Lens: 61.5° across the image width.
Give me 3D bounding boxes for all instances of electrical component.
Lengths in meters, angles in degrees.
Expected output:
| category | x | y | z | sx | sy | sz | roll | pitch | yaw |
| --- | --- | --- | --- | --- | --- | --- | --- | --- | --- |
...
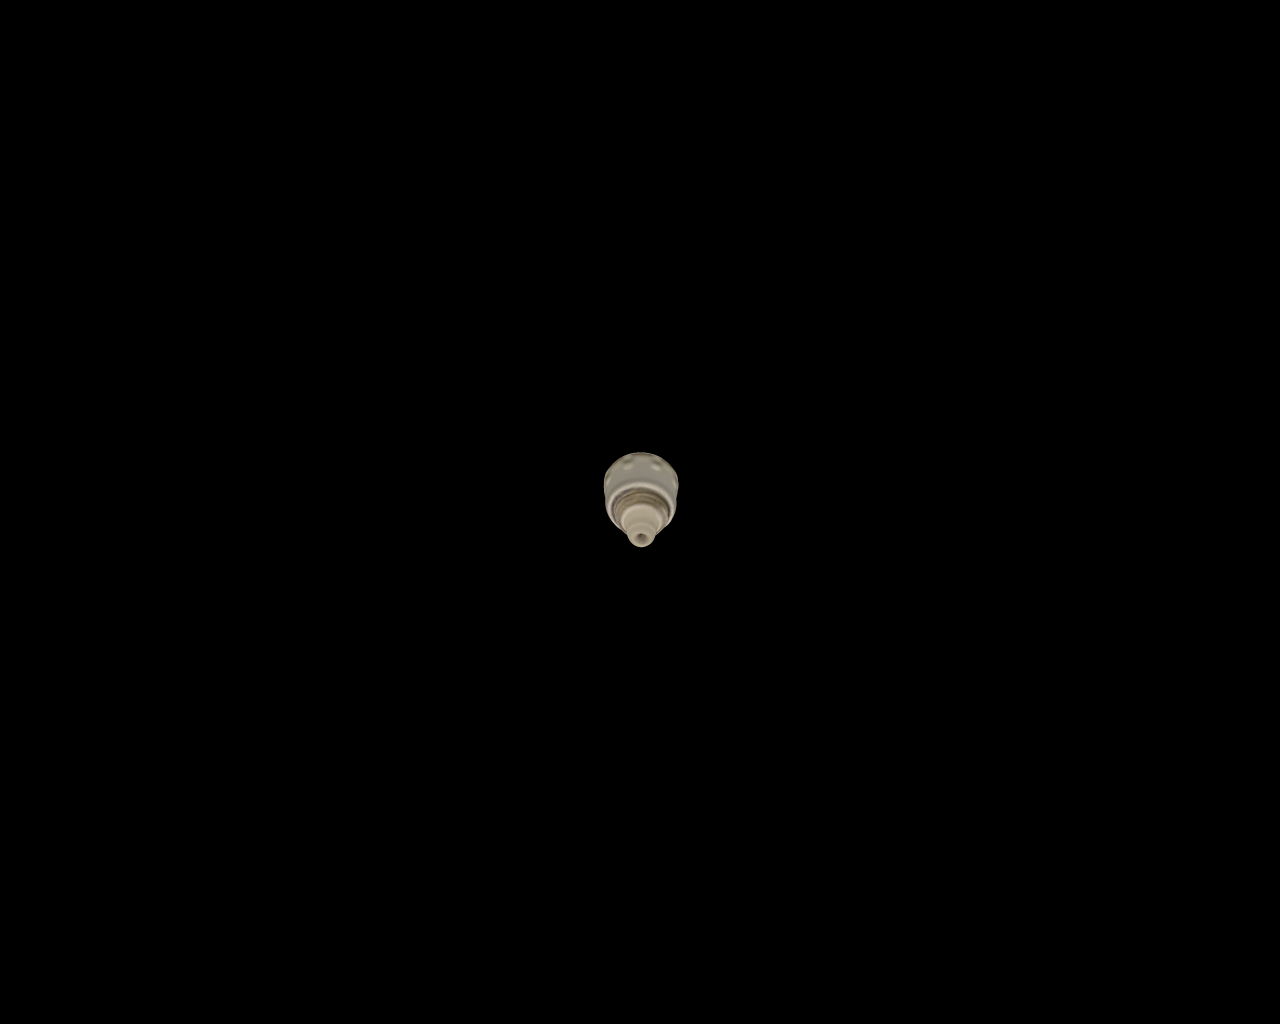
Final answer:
| category | x | y | z | sx | sy | sz | roll | pitch | yaw |
| --- | --- | --- | --- | --- | --- | --- | --- | --- | --- |
| electrical component | 0.001 | -0.003 | 0.650 | 0.048 | 0.048 | 0.062 | 0 | 38 | 0 |
